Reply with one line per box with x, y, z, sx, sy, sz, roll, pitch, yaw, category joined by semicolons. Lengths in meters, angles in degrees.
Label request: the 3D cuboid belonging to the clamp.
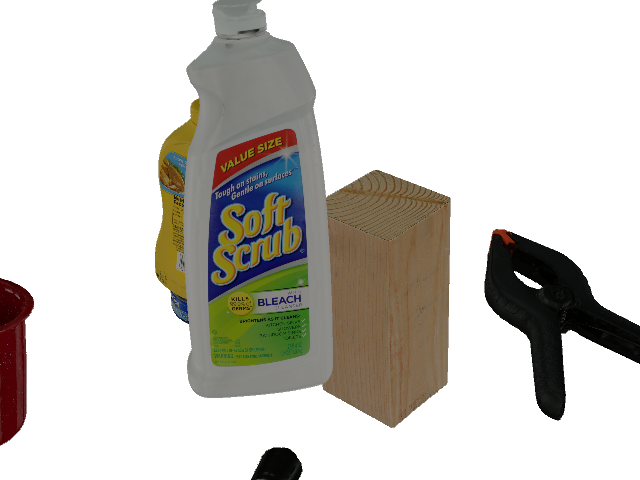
0.183;0.053;0.781;0.120;0.039;0.171;-4;45;-20;clamp

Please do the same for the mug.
-0.222;0.078;0.623;0.093;0.081;0.117;12;22;20;mug

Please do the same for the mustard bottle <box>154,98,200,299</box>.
-0.089;-0.041;0.882;0.096;0.192;0.058;20;31;25;mustard bottle

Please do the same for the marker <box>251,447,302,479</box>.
-0.033;0.118;0.416;0.020;0.020;0.121;0;22;18;marker

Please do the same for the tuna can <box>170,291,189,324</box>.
-0.121;0.056;1.162;0.086;0.034;0.086;2;35;-1;tuna can

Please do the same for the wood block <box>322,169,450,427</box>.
0.058;0.054;0.975;0.091;0.206;0.090;24;42;37;wood block

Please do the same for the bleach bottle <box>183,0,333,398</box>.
-0.048;-0.025;0.676;0.102;0.251;0.068;-5;23;-1;bleach bottle
